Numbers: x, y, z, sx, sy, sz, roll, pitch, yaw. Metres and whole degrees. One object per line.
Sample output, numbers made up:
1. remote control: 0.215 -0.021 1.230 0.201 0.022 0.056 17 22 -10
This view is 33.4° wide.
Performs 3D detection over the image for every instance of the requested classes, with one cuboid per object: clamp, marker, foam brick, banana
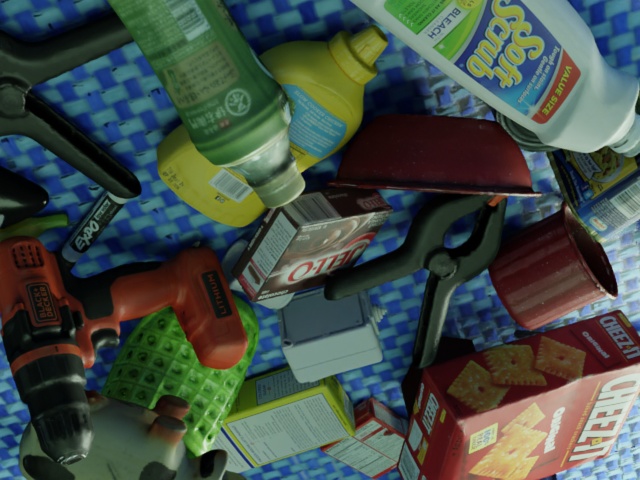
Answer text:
1. clamp: 0.086 0.016 0.891 0.120 0.039 0.171 28 97 -26
2. clamp: -0.210 -0.115 0.753 0.209 0.036 0.165 12 126 -17
3. marker: -0.188 -0.007 0.870 0.020 0.020 0.121 26 124 -29
4. foam brick: 0.118 0.138 1.033 0.053 0.051 0.078 5 132 -15
5. banana: -0.278 0.045 0.892 0.069 0.037 0.198 21 126 -24

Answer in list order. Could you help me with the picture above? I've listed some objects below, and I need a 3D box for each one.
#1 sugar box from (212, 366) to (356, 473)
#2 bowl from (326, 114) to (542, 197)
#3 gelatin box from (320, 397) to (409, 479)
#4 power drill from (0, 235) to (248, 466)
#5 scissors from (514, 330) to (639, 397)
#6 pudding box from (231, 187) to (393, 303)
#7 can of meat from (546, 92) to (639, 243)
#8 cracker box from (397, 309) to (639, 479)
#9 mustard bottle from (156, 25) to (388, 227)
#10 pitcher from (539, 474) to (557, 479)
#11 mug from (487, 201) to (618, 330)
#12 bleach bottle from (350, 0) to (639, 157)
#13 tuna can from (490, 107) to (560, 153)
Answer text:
1. sugar box: -0.061 0.179 1.049 0.176 0.048 0.093 -17 133 12
2. bowl: 0.086 -0.064 0.800 0.162 0.162 0.055 3 94 -12
3. gelatin box: 0.054 0.205 1.102 0.073 0.030 0.089 -37 128 25
4. power drill: -0.153 0.075 0.836 0.187 0.184 0.057 -4 153 -36
5. scissors: 0.279 0.124 1.071 0.201 0.016 0.096 1 133 -10
6. pudding box: -0.006 0.001 0.862 0.113 0.039 0.090 -9 142 -44
7. can of meat: 0.232 -0.059 0.833 0.084 0.102 0.057 -37 128 26
8. cracker box: 0.190 0.165 0.998 0.213 0.072 0.164 -13 138 -20
9. mustard bottle: -0.026 -0.092 0.790 0.192 0.058 0.096 -38 128 24
10. pitcher: 0.158 0.301 1.152 0.149 0.145 0.243 14 134 -5
11. mug: 0.202 0.026 0.927 0.082 0.093 0.117 -30 167 25
12. bleach bottle: 0.138 -0.140 0.734 0.250 0.068 0.103 32 122 -20
13. tuna can: 0.173 -0.111 0.821 0.086 0.034 0.086 -4 133 -5
